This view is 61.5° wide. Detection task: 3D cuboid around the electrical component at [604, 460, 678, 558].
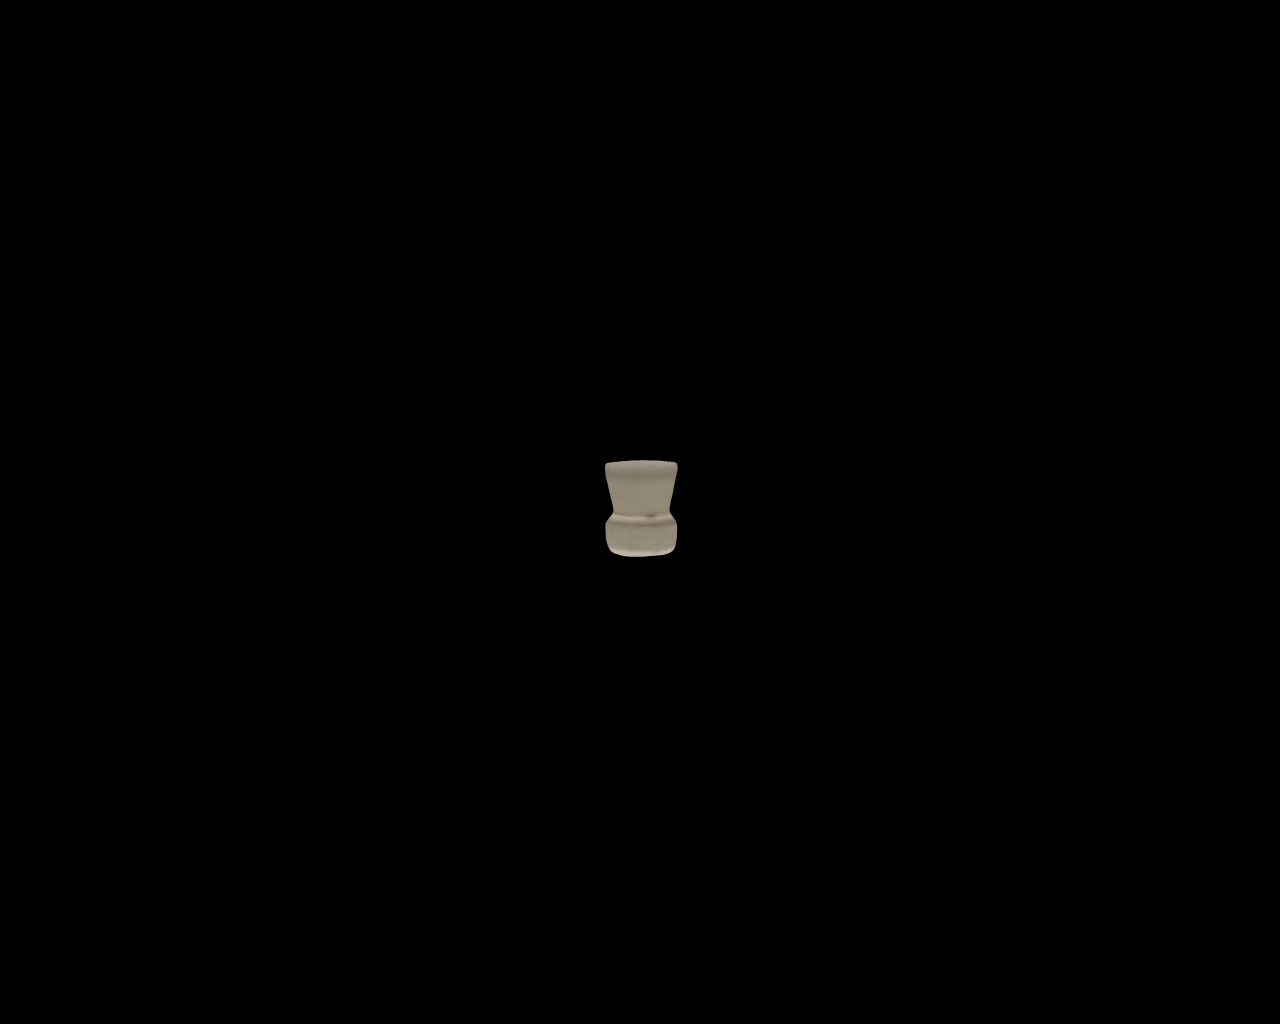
[{"bbox_3d":[0.001,-0.003,0.650,0.045,0.055,0.045,0,7,0],"label":"electrical component"}]
